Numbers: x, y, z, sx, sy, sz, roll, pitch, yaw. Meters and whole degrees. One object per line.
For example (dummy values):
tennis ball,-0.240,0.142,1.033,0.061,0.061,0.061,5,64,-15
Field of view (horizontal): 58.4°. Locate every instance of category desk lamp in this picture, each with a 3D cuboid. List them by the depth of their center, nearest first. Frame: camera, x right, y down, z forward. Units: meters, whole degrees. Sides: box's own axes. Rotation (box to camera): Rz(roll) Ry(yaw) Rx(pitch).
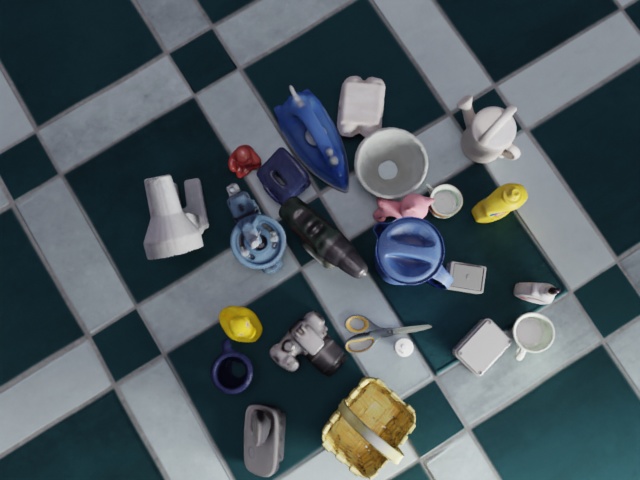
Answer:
desk lamp,-0.319,-0.051,1.249,0.118,0.213,0.203,-12,82,0

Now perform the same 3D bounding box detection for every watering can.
watering can,0.374,-0.247,1.268,0.172,0.194,0.101,23,84,4

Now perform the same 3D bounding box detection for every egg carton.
egg carton,0.096,-0.312,1.346,0.107,0.069,0.150,4,83,2

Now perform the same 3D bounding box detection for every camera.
camera,-0.019,0.246,1.260,0.137,0.101,0.143,44,86,6

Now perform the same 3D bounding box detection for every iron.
iron,-0.004,-0.232,1.301,0.118,0.141,0.258,-32,83,-3

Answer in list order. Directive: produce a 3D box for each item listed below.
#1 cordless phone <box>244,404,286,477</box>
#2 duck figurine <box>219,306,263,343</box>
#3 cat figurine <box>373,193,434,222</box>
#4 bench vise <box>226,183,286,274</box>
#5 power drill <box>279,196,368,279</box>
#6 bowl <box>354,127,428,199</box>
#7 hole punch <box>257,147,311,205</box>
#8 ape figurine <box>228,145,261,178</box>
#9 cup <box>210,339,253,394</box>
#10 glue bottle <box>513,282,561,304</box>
cordless phone,-0.125,0.426,1.196,0.094,0.185,0.148,-2,82,2
duck figurine,-0.182,0.188,1.279,0.104,0.086,0.077,32,85,5
cat figurine,0.187,-0.073,1.288,0.127,0.118,0.067,8,83,3
bench vise,-0.161,-0.025,1.238,0.121,0.220,0.207,-44,83,-4
power drill,0.011,0.004,1.236,0.229,0.208,0.075,42,86,6
bowl,0.161,-0.170,1.323,0.167,0.075,0.167,0,83,1
hole punch,-0.084,-0.142,1.317,0.101,0.091,0.108,-41,83,-4
ape figurine,-0.175,-0.189,1.325,0.077,0.092,0.076,9,83,3
cup,-0.191,0.275,1.263,0.091,0.095,0.118,-14,82,0
glue bottle,0.476,0.112,1.229,0.078,0.173,0.037,14,83,4
